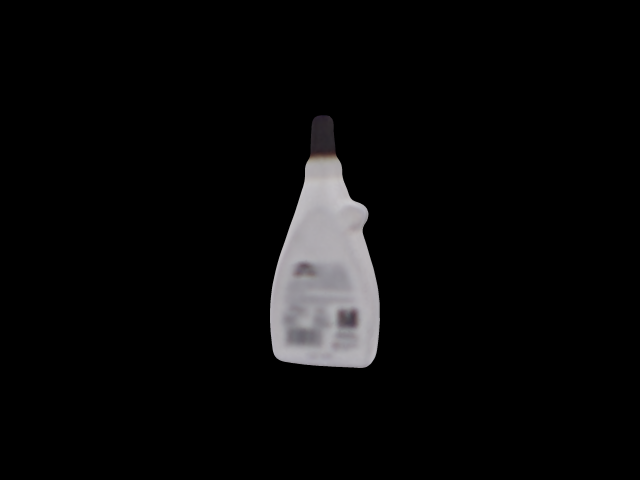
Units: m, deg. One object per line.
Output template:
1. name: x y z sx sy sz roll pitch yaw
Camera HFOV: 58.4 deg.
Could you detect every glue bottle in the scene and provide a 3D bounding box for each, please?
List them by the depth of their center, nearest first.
1. glue bottle: 0.004 0.001 0.400 0.078 0.173 0.037 2 12 11
